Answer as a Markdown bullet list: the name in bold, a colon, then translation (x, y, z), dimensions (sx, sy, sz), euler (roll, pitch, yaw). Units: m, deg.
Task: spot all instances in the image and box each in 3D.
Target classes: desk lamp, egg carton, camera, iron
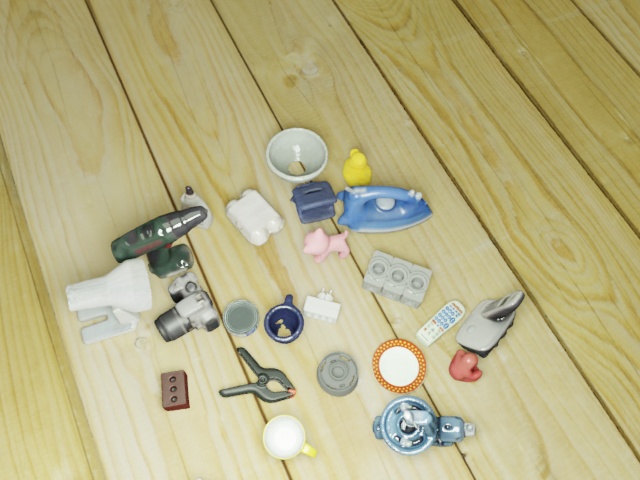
- **desk lamp**: translation (-0.465, 0.137, 1.281), dimensions (0.203, 0.213, 0.118), euler (-18, 67, -11)
- **egg carton**: translation (-0.169, -0.059, 1.468), dimensions (0.107, 0.069, 0.150), euler (-39, 72, -18)
- **camera**: translation (-0.323, 0.163, 1.338), dimensions (0.137, 0.101, 0.143), euler (-31, 70, -16)
- **iron**: translation (0.174, -0.098, 1.462), dimensions (0.258, 0.141, 0.118), euler (-1, 65, -3)

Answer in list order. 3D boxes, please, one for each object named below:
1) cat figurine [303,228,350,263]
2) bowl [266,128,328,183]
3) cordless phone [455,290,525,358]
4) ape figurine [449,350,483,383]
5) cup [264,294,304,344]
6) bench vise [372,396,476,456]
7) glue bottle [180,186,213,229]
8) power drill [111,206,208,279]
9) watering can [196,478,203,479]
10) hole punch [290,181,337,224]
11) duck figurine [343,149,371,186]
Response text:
- **cat figurine**: translation (0.013, 0.005, 1.419), dimensions (0.128, 0.118, 0.067), euler (-15, 66, -9)
- **bowl**: translation (-0.062, -0.215, 1.544), dimensions (0.167, 0.075, 0.167), euler (1, 65, -2)
- **cordless phone**: translation (0.396, 0.185, 1.314), dimensions (0.094, 0.185, 0.148), euler (35, 68, 14)
- **ape figurine**: translation (0.337, 0.286, 1.315), dimensions (0.076, 0.092, 0.077), euler (-15, 66, -9)
- **cup**: translation (-0.081, 0.193, 1.338), dimensions (0.091, 0.095, 0.118), euler (9, 64, 2)
- **bench vise**: translation (0.222, 0.375, 1.197), dimensions (0.207, 0.220, 0.121), euler (-12, 66, -8)
- **glue bottle**: translation (-0.313, -0.088, 1.417), dimensions (0.078, 0.173, 0.037), euler (21, 65, 8)
- **power drill**: translation (-0.362, 0.008, 1.350), dimensions (0.230, 0.208, 0.075), euler (-21, 67, -12)
- **watering can**: translation (-0.188, 0.538, 1.114), dimensions (0.172, 0.194, 0.101), euler (26, 66, 10)
- **hole punch**: translation (-0.017, -0.108, 1.486), dimensions (0.109, 0.091, 0.101), euler (-15, 66, -9)
- **duck figurine**: translation (0.102, -0.195, 1.536), dimensions (0.077, 0.086, 0.104), euler (-12, 66, -8)
